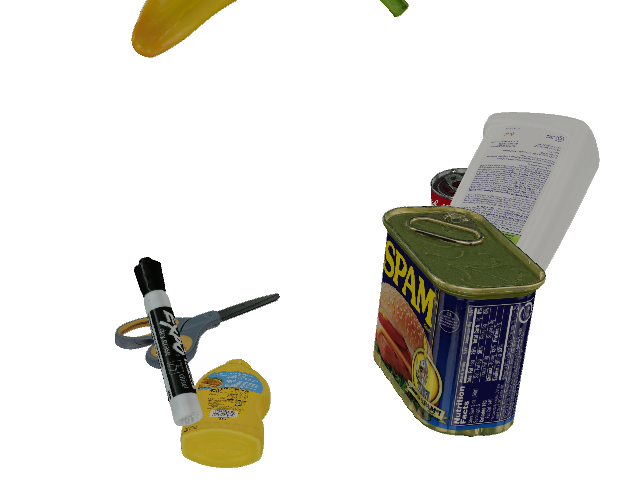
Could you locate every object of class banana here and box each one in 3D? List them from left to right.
[{"bbox_3d":[-0.032,-0.162,0.657,0.197,0.069,0.037,-16,-12,-28],"label":"banana"}]

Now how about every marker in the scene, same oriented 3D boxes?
[{"bbox_3d":[-0.102,0.064,0.707,0.020,0.121,0.020,-16,-27,-9],"label":"marker"}]

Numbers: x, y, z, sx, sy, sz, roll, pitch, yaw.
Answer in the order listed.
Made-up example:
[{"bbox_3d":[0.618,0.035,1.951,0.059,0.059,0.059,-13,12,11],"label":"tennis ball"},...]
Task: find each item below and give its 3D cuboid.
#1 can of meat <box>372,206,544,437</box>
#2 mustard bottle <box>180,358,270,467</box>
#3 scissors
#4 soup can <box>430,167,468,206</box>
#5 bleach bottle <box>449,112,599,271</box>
[{"bbox_3d":[0.066,0.039,0.545,0.057,0.084,0.102,-3,24,-17],"label":"can of meat"},{"bbox_3d":[-0.111,0.202,1.316,0.096,0.058,0.191,1,25,2],"label":"mustard bottle"},{"bbox_3d":[-0.117,0.096,1.143,0.201,0.016,0.096,-8,31,-25],"label":"scissors"},{"bbox_3d":[0.157,-0.020,1.183,0.068,0.102,0.068,-4,32,2],"label":"soup can"},{"bbox_3d":[0.130,0.003,0.835,0.103,0.068,0.250,8,49,36],"label":"bleach bottle"}]
